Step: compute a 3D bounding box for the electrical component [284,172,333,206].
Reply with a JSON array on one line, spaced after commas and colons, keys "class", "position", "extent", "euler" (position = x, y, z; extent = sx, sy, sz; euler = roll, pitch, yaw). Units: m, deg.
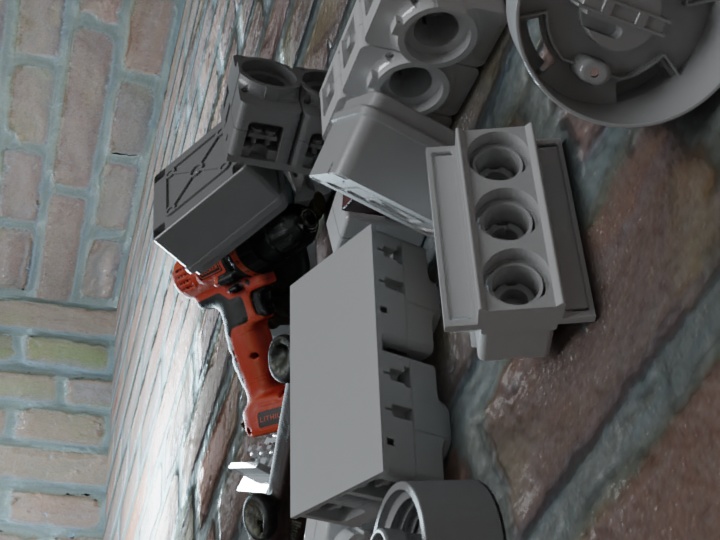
[{"class": "electrical component", "position": [-0.077, -0.087, 1.108], "extent": [0.064, 0.099, 0.099], "euler": [109, 161, -50]}]

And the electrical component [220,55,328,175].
[{"class": "electrical component", "position": [-0.033, -0.125, 0.886], "extent": [0.089, 0.150, 0.061], "euler": [-106, 29, -53]}]

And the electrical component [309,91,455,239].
[{"class": "electrical component", "position": [0.034, -0.063, 0.693], "extent": [0.057, 0.113, 0.078], "euler": [-66, 16, -4]}]

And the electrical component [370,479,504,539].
[{"class": "electrical component", "position": [0.038, 0.180, 0.658], "extent": [0.108, 0.060, 0.108], "euler": [-172, 90, -73]}]

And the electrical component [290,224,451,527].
[{"class": "electrical component", "position": [0.004, 0.078, 0.771], "extent": [0.105, 0.060, 0.186], "euler": [-36, 45, 43]}]

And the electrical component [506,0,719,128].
[{"class": "electrical component", "position": [0.117, -0.119, 0.490], "extent": [0.064, 0.099, 0.099], "euler": [-104, 27, -65]}]

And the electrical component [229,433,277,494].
[{"class": "electrical component", "position": [-0.069, 0.187, 0.998], "extent": [0.063, 0.079, 0.121], "euler": [-64, 12, -18]}]

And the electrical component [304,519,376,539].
[{"class": "electrical component", "position": [-0.006, 0.212, 0.816], "extent": [0.077, 0.047, 0.065], "euler": [6, 87, 63]}]

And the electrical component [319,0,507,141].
[{"class": "electrical component", "position": [0.035, -0.151, 0.780], "extent": [0.150, 0.089, 0.061], "euler": [118, 154, -49]}]

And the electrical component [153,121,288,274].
[{"class": "electrical component", "position": [-0.122, -0.068, 0.923], "extent": [0.109, 0.056, 0.108], "euler": [-37, 33, 16]}]

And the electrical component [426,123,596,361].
[{"class": "electrical component", "position": [0.081, -0.015, 0.605], "extent": [0.063, 0.079, 0.121], "euler": [84, -178, -56]}]

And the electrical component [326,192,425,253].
[{"class": "electrical component", "position": [0.018, -0.049, 0.829], "extent": [0.047, 0.066, 0.076], "euler": [-105, 29, -53]}]
